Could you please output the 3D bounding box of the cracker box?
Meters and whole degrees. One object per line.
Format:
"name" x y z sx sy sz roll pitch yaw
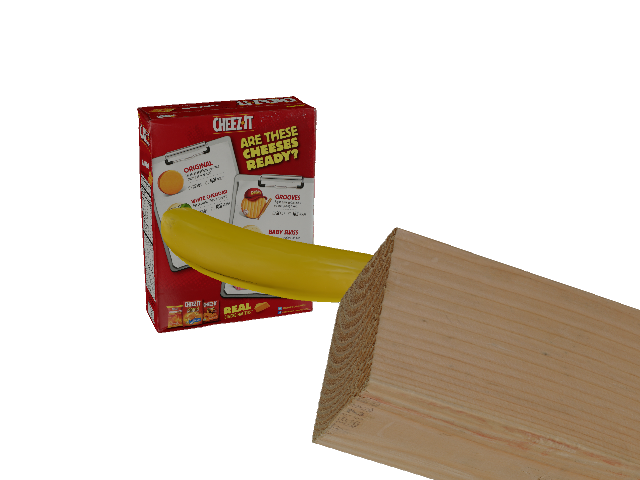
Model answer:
"cracker box" -0.091 -0.027 1.048 0.164 0.214 0.072 -7 21 -20

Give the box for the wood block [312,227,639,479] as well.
"wood block" 0.112 0.081 0.555 0.206 0.090 0.090 18 -33 -10

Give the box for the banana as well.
"banana" -0.039 0.007 0.702 0.198 0.037 0.069 18 36 30
